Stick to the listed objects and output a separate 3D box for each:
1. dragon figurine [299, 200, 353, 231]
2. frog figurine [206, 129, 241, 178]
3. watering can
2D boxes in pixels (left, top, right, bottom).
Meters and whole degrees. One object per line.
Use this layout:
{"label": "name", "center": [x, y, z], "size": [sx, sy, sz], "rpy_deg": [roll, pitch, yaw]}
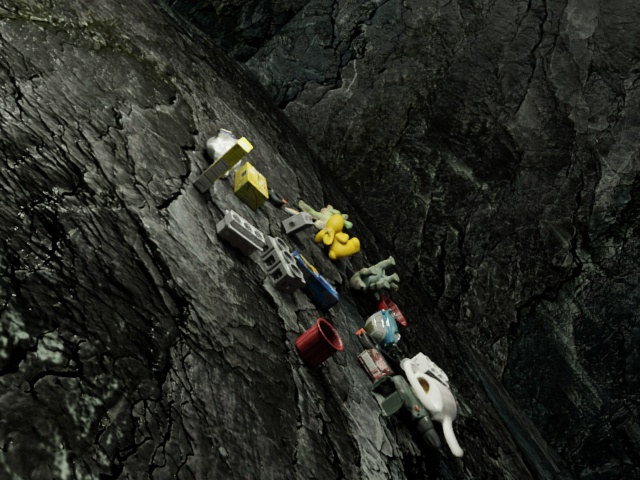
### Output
{"label": "dragon figurine", "center": [0.007, -0.116, 2.297], "size": [0.240, 0.121, 0.418], "rpy_deg": [34, 14, -26]}
{"label": "frog figurine", "center": [-0.316, -0.268, 1.693], "size": [0.135, 0.122, 0.162], "rpy_deg": [46, 46, -60]}
{"label": "watering can", "center": [0.375, 0.540, 1.636], "size": [0.221, 0.103, 0.355], "rpy_deg": [38, 17, -46]}
